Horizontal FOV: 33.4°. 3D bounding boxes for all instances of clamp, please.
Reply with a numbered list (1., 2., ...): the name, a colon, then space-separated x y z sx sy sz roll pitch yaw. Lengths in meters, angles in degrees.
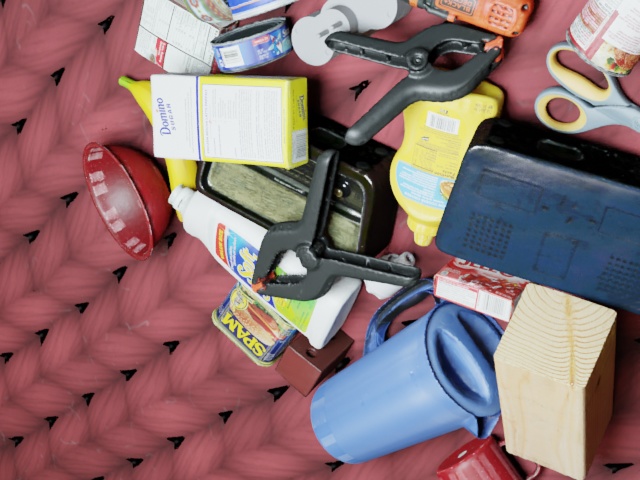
1. clamp: -0.008 0.001 1.145 0.210 0.036 0.164 -22 100 41
2. clamp: 0.090 -0.152 1.011 0.171 0.039 0.120 -6 77 13

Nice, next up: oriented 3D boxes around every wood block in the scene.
1. wood block: 0.236 0.145 1.060 0.090 0.090 0.206 18 151 25

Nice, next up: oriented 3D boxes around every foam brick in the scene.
1. foam brick: -0.007 0.140 1.293 0.053 0.078 0.051 39 132 11

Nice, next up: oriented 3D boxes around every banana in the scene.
1. banana: -0.183 -0.115 1.306 0.070 0.037 0.198 1 115 57

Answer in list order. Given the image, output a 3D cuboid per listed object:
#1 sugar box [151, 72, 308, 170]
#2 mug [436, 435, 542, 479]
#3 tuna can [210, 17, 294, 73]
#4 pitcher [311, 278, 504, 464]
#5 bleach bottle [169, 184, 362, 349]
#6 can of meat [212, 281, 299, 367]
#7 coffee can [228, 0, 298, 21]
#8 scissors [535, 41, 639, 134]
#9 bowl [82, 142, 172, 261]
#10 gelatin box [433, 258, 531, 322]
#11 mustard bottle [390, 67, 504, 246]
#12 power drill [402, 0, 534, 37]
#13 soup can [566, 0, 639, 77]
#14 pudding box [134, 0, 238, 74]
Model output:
1. sugar box: -0.098 -0.130 1.135 0.176 0.048 0.093 9 106 31
2. mug: 0.197 0.271 1.224 0.117 0.093 0.081 -35 87 11
3. tuna can: -0.072 -0.208 1.139 0.086 0.086 0.034 -2 115 36
4. pitcher: 0.095 0.161 1.212 0.145 0.149 0.243 42 137 -12
5. bleach bottle: -0.075 0.019 1.269 0.251 0.068 0.103 34 136 12
6. can of meat: -0.072 0.093 1.328 0.102 0.057 0.084 43 129 8
7. coffee can: -0.063 -0.303 1.067 0.103 0.102 0.140 -8 110 38
8. scissors: 0.282 -0.102 0.995 0.202 0.016 0.096 44 133 7
9. bowl: -0.233 -0.057 1.338 0.162 0.055 0.162 40 145 35
10. gelatin box: 0.173 0.044 1.115 0.089 0.073 0.030 20 124 26
11. mustard bottle: 0.122 -0.076 1.093 0.096 0.058 0.192 19 125 15
12. power drill: 0.125 -0.291 0.958 0.184 0.057 0.188 22 129 7
13. soup can: 0.268 -0.201 0.915 0.068 0.068 0.102 40 131 10
14. pudding box: -0.154 -0.232 1.215 0.113 0.039 0.090 32 129 15
